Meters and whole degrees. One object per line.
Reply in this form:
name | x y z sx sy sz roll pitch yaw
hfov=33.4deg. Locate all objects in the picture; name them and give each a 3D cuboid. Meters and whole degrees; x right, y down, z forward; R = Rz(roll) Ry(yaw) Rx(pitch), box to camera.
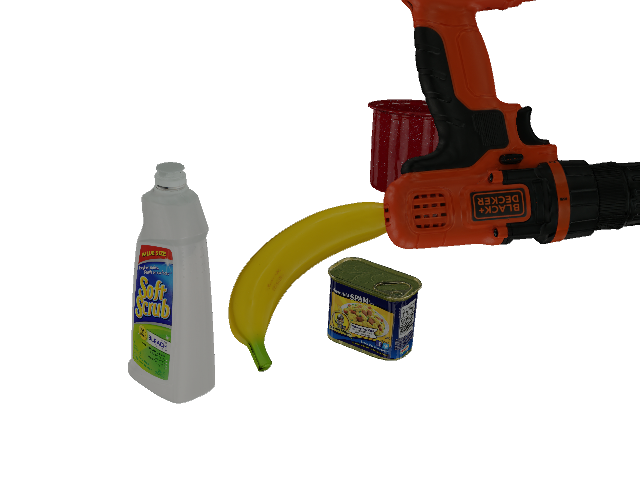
bleach bottle | -0.156 0.039 1.101 0.067 0.251 0.103 -21 33 -40
banana | -0.014 0.021 0.843 0.197 0.069 0.037 -47 -7 -32
power drill | 0.125 -0.090 0.672 0.184 0.187 0.057 -5 -2 -6
can of meat | 0.057 0.076 1.173 0.102 0.084 0.057 19 30 29
mug | 0.102 -0.088 1.025 0.117 0.081 0.093 4 15 5
